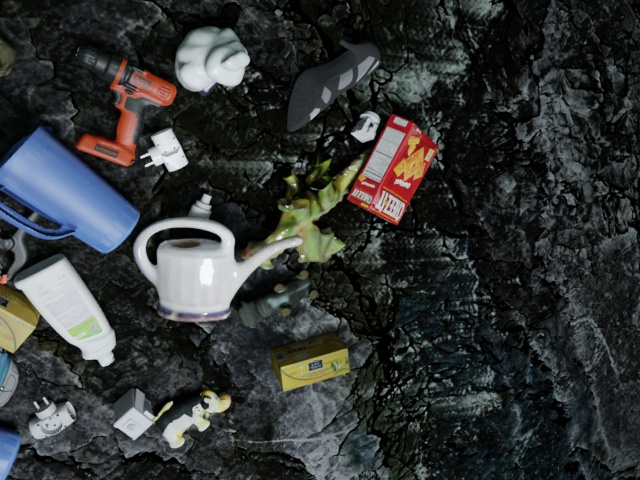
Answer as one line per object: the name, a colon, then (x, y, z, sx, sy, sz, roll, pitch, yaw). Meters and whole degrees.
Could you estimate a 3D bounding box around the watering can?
watering can: (-0.215, 0.067, 1.068, 0.348, 0.105, 0.221, 6, 106, 1)

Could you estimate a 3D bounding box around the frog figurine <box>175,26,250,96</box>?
frog figurine: (-0.203, -0.335, 0.959, 0.138, 0.161, 0.121, -40, 114, -6)

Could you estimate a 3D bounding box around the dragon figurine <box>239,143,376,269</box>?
dragon figurine: (0.004, -0.059, 1.171, 0.413, 0.124, 0.237, -24, 131, -20)
